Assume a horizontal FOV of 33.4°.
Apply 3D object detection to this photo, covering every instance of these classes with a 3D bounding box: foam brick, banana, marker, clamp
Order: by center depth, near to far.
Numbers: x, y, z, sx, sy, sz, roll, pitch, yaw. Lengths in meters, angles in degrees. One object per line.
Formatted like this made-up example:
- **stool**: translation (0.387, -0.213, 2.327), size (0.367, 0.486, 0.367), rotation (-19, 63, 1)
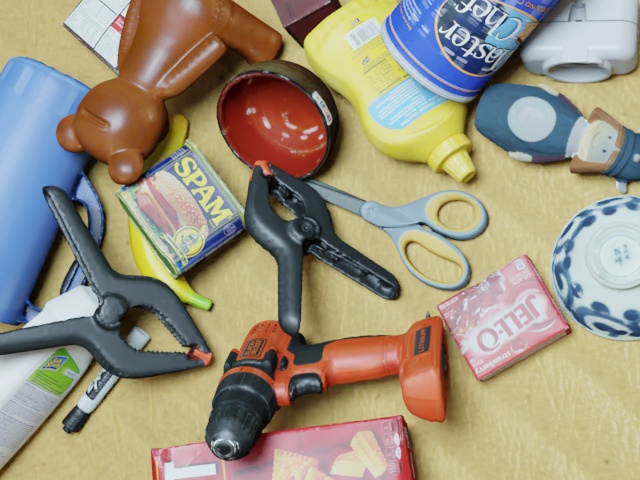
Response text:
- **clamp**: translation (-0.006, 0.001, 0.939), size (0.039, 0.120, 0.171), rotation (-53, 52, 48)
- **clamp**: translation (-0.198, 0.072, 0.952), size (0.210, 0.036, 0.164), rotation (34, 73, -12)
- **foam brick**: translation (-0.017, -0.232, 1.003), size (0.053, 0.051, 0.078), rotation (-27, 71, 14)
- **marker**: translation (-0.205, 0.135, 1.012), size (0.020, 0.020, 0.121), rotation (39, 93, 22)
- **banana**: translation (-0.149, -0.023, 1.018), size (0.069, 0.037, 0.198), rotation (-7, 78, -11)

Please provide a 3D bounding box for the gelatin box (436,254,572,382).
- **gelatin box**: translation (0.154, 0.066, 0.894), size (0.089, 0.030, 0.073), rotation (-31, 71, 11)

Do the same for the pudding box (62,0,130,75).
- **pudding box**: translation (-0.190, -0.229, 1.071), size (0.090, 0.039, 0.113), rotation (42, 92, 22)

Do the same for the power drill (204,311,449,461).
- **power drill**: translation (0.008, 0.116, 0.869), size (0.188, 0.184, 0.057), rotation (-4, 113, 12)

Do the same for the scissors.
- **scissors**: translation (0.065, -0.035, 0.954), size (0.202, 0.016, 0.096), rotation (42, 93, 22)

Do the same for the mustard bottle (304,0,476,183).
- **mustard bottle**: translation (0.074, -0.127, 0.944), size (0.096, 0.058, 0.192), rotation (-33, 70, -9)

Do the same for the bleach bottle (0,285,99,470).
- **bleach bottle**: translation (-0.272, 0.131, 1.005), size (0.251, 0.102, 0.068), rotation (-44, 62, -3)

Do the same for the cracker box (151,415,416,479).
- **cracker box**: translation (-0.023, 0.239, 0.867), size (0.213, 0.072, 0.164), rotation (-8, 71, 2)

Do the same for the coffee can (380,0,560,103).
- **coffee can**: translation (0.131, -0.197, 0.871), size (0.140, 0.102, 0.103), rotation (-49, 66, 34)

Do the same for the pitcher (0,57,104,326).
- **pitcher**: translation (-0.291, -0.043, 1.031), size (0.145, 0.149, 0.243), rotation (21, 83, 38)

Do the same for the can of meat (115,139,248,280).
- **can of meat**: translation (-0.125, -0.026, 0.974), size (0.084, 0.057, 0.102), rotation (-36, 85, -13)
